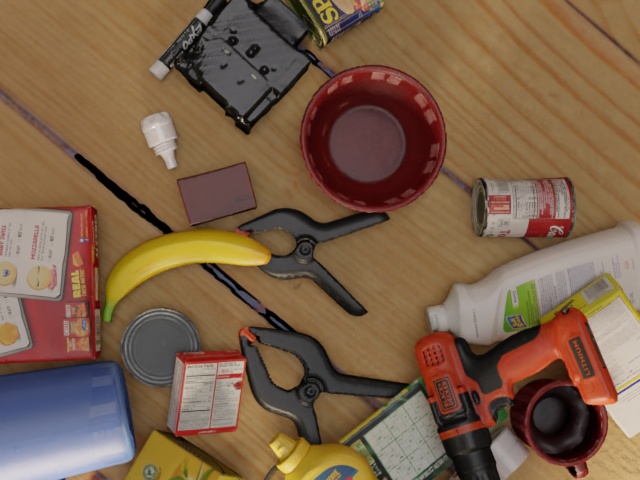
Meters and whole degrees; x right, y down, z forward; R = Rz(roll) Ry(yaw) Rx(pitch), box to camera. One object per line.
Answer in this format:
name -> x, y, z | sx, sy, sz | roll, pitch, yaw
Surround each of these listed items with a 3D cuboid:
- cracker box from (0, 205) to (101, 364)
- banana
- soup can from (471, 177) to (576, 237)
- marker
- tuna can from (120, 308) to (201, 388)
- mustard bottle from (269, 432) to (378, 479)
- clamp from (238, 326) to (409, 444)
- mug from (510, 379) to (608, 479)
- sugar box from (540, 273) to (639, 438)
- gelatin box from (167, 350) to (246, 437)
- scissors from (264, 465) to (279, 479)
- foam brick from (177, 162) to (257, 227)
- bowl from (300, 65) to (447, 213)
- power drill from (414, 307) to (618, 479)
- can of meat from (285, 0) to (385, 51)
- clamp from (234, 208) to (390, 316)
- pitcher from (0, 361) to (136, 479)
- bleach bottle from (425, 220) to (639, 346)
cracker box -> -0.342, 0.049, 1.129 | 0.213, 0.072, 0.164 | -2, 88, -5
banana -> -0.153, 0.025, 1.157 | 0.198, 0.037, 0.069 | -21, 92, 6
soup can -> 0.226, -0.037, 1.189 | 0.102, 0.068, 0.068 | 0, 88, -5
marker -> -0.144, -0.228, 1.183 | 0.020, 0.020, 0.121 | 40, 85, -3
tuna can -> -0.173, 0.116, 1.162 | 0.086, 0.034, 0.086 | 0, 88, -6
mustard bottle -> 0.022, 0.272, 1.123 | 0.191, 0.058, 0.096 | 43, 98, -5
clamp -> -0.014, 0.177, 1.172 | 0.210, 0.036, 0.164 | 36, 78, -4
mug -> 0.264, 0.208, 1.179 | 0.093, 0.081, 0.117 | -26, 91, -6
sugar box -> 0.328, 0.129, 1.171 | 0.093, 0.048, 0.176 | -36, 116, 11
gelatin box -> -0.122, 0.163, 1.146 | 0.073, 0.030, 0.089 | 0, 105, -31
scissors -> -0.046, 0.337, 1.144 | 0.096, 0.016, 0.201 | 25, 64, -16
foam brick -> -0.112, -0.049, 1.165 | 0.078, 0.051, 0.053 | -15, 91, -6
bowl -> 0.056, -0.109, 1.181 | 0.162, 0.055, 0.162 | 0, 88, -6
power drill -> 0.205, 0.162, 1.103 | 0.188, 0.057, 0.184 | -22, 78, 16
can of meat -> 0.010, -0.276, 1.181 | 0.084, 0.057, 0.102 | -33, 92, -8
clamp -> -0.008, 0.001, 1.179 | 0.171, 0.039, 0.120 | 22, 85, -5
pitcher -> -0.317, 0.209, 1.105 | 0.242, 0.149, 0.145 | -10, 60, -9
bleach bottle -> 0.240, 0.054, 1.188 | 0.250, 0.068, 0.102 | -13, 103, -4
